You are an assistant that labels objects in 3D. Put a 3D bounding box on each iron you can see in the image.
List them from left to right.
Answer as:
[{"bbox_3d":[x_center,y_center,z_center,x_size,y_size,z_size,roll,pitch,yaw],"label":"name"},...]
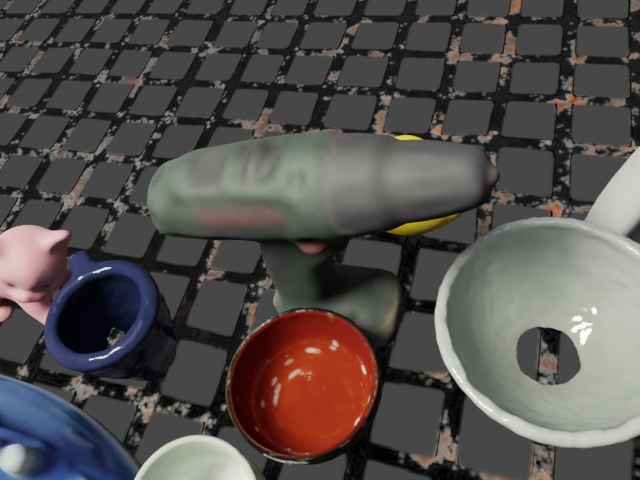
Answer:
[{"bbox_3d":[-0.252,0.147,0.414,0.257,0.142,0.119,8,60,17],"label":"iron"}]

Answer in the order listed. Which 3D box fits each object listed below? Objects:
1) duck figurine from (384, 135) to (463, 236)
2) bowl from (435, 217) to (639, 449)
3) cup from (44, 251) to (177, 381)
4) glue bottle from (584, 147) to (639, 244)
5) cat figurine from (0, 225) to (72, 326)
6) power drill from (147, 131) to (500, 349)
[{"bbox_3d":[0.083,-0.056,0.505,0.104,0.086,0.077,-8,56,7],"label":"duck figurine"},{"bbox_3d":[0.167,0.071,0.410,0.167,0.075,0.167,-6,56,9],"label":"bowl"},{"bbox_3d":[-0.165,0.069,0.473,0.092,0.095,0.117,-34,57,-10],"label":"cup"},{"bbox_3d":[0.235,-0.039,0.406,0.078,0.173,0.037,-25,55,-4],"label":"glue bottle"},{"bbox_3d":[-0.273,0.025,0.512,0.127,0.118,0.067,2,58,14],"label":"cat figurine"},{"bbox_3d":[0.004,0.001,0.410,0.229,0.209,0.075,5,59,16],"label":"power drill"}]
